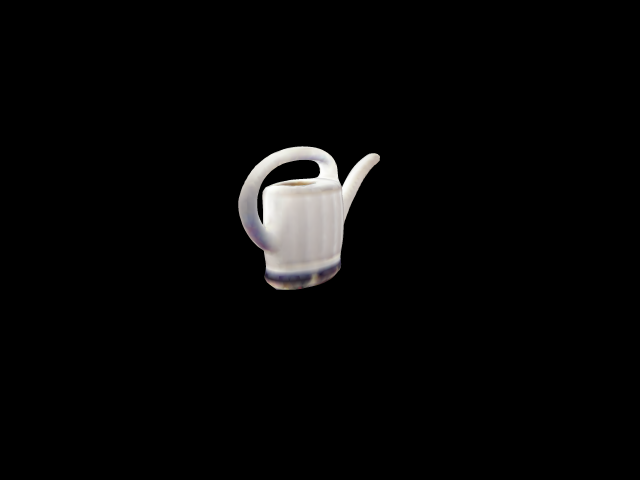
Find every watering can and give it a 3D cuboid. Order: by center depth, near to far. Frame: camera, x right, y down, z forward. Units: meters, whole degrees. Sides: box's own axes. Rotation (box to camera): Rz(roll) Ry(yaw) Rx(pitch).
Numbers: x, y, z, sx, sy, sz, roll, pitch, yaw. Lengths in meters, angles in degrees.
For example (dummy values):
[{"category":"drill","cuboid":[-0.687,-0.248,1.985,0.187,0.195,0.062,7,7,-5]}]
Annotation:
[{"category":"watering can","cuboid":[0.003,-0.043,0.850,0.104,0.222,0.350,8,15,39]}]
